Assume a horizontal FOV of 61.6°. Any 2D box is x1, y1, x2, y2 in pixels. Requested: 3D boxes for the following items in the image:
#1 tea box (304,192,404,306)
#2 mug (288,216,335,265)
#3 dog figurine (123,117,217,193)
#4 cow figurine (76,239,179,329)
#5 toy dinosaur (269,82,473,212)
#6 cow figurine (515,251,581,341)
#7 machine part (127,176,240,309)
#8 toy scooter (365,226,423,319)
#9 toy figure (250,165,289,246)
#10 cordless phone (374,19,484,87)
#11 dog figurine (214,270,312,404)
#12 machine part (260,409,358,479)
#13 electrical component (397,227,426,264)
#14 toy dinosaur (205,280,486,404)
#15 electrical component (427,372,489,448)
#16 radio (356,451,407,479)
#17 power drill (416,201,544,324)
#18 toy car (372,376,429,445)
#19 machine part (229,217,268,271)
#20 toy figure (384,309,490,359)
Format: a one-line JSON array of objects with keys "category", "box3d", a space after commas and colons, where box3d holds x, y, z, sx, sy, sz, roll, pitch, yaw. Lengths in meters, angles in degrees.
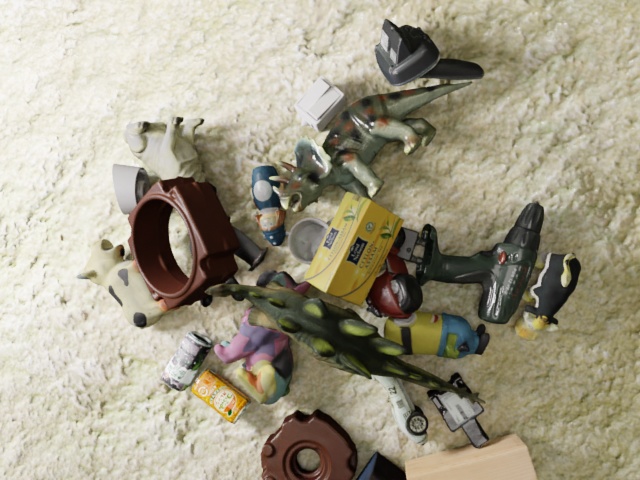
[{"category": "tea box", "box3d": [0.059, 0.016, 0.915, 0.068, 0.098, 0.169, 28, 93, 48]}, {"category": "mug", "box3d": [-0.002, -0.003, 0.989, 0.081, 0.107, 0.109, 42, 89, 8]}, {"category": "dog figurine", "box3d": [-0.295, -0.134, 1.041, 0.173, 0.121, 0.190, 0, 100, 30]}, {"category": "cow figurine", "box3d": [-0.376, 0.083, 1.037, 0.127, 0.085, 0.195, -34, 87, 1]}, {"category": "toy dinosaur", "box3d": [0.081, -0.189, 0.997, 0.192, 0.131, 0.405, 41, 84, 7]}, {"category": "cow figurine", "box3d": [0.402, 0.102, 0.940, 0.068, 0.098, 0.167, 21, 88, 1]}, {"category": "machine part", "box3d": [-0.249, 0.005, 0.955, 0.201, 0.087, 0.201, -36, 78, 37]}, {"category": "toy scooter", "box3d": [0.105, 0.066, 0.968, 0.135, 0.075, 0.184, -27, 59, 30]}, {"category": "toy figure", "box3d": [-0.099, -0.064, 1.032, 0.064, 0.058, 0.154, -13, 84, 43]}, {"category": "cordless phone", "box3d": [0.206, -0.343, 1.003, 0.184, 0.147, 0.088, 1, 129, -13]}, {"category": "dog figurine", "box3d": [-0.076, 0.164, 0.985, 0.219, 0.108, 0.191, -44, 81, -1]}, {"category": "machine part", "box3d": [-0.021, 0.403, 0.982, 0.179, 0.056, 0.179, 0, 85, 5]}, {"category": "electrical component", "box3d": [0.158, 0.010, 1.012, 0.094, 0.021, 0.063, 20, 88, 8]}, {"category": "toy dinosaur", "box3d": [0.040, 0.163, 0.863, 0.471, 0.198, 0.105, 23, 85, -14]}, {"category": "electrical component", "box3d": [0.255, 0.307, 0.963, 0.075, 0.047, 0.119, -37, 83, 2]}, {"category": "radio", "box3d": [0.059, 0.492, 0.927, 0.073, 0.131, 0.229, 34, 89, 9]}, {"category": "power drill", "box3d": [0.284, 0.026, 0.967, 0.207, 0.086, 0.232, 11, 90, -7]}, {"category": "toy car", "box3d": [0.137, 0.273, 0.966, 0.056, 0.073, 0.201, -27, 83, 0]}, {"category": "machine part", "box3d": [-0.169, 0.005, 1.031, 0.139, 0.039, 0.084, 32, 123, 2]}, {"category": "toy figure", "box3d": [0.205, 0.172, 0.965, 0.180, 0.082, 0.089, 12, 85, 5]}]
